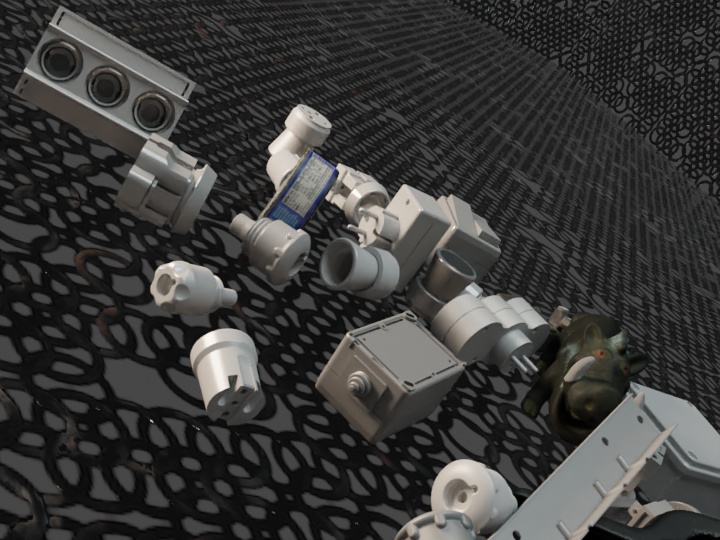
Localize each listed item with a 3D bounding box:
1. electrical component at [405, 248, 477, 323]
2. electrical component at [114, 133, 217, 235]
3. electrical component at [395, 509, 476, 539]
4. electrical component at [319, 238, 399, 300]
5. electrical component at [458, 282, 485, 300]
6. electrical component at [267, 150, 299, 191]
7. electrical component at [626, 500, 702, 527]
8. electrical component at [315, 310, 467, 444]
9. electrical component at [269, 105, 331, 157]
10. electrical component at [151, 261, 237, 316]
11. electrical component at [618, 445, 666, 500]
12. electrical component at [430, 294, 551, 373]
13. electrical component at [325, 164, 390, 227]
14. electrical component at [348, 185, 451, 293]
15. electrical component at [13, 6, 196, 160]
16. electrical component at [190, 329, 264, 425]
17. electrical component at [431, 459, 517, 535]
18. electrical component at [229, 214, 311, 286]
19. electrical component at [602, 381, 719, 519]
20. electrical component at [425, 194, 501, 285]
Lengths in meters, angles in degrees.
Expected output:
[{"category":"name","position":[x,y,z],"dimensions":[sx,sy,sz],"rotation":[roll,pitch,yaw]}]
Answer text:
[{"category":"electrical component","position":[0.072,0.015,0.976],"dimensions":[0.045,0.055,0.045],"rotation":[31,21,-13]},{"category":"electrical component","position":[-0.144,-0.062,0.803],"dimensions":[0.057,0.058,0.078],"rotation":[28,21,-11]},{"category":"electrical component","position":[0.049,0.171,0.608],"dimensions":[0.048,0.048,0.062],"rotation":[21,34,-35]},{"category":"electrical component","position":[0.000,0.000,0.909],"dimensions":[0.055,0.045,0.045],"rotation":[16,28,-44]},{"category":"electrical component","position":[0.106,0.032,1.023],"dimensions":[0.061,0.035,0.035],"rotation":[41,20,7]},{"category":"electrical component","position":[-0.065,-0.088,1.014],"dimensions":[0.040,0.040,0.046],"rotation":[22,18,-33]},{"category":"electrical component","position":[0.238,0.205,0.829],"dimensions":[0.055,0.048,0.066],"rotation":[-1,40,-47]},{"category":"electrical component","position":[0.016,0.077,0.748],"dimensions":[0.062,0.061,0.096],"rotation":[43,29,20]},{"category":"electrical component","position":[-0.061,-0.135,1.098],"dimensions":[0.045,0.055,0.045],"rotation":[31,21,-13]},{"category":"electrical component","position":[-0.108,0.015,0.721],"dimensions":[0.061,0.035,0.035],"rotation":[14,29,-50]},{"category":"electrical component","position":[0.216,0.160,0.879],"dimensions":[0.048,0.055,0.066],"rotation":[40,21,11]},{"category":"electrical component","position":[0.128,0.065,0.954],"dimensions":[0.138,0.052,0.073],"rotation":[5,36,-52]},{"category":"electrical component","position":[-0.001,-0.072,1.071],"dimensions":[0.066,0.048,0.055],"rotation":[19,18,-39]},{"category":"electrical component","position":[0.024,-0.034,0.966],"dimensions":[0.076,0.083,0.047],"rotation":[22,24,-33]},{"category":"electrical component","position":[-0.208,-0.148,0.879],"dimensions":[0.121,0.078,0.063],"rotation":[28,-1,-18]},{"category":"electrical component","position":[-0.079,0.065,0.648],"dimensions":[0.040,0.040,0.046],"rotation":[22,30,-33]},{"category":"electrical component","position":[0.080,0.151,0.702],"dimensions":[0.062,0.048,0.048],"rotation":[23,22,-48]},{"category":"electrical component","position":[-0.073,-0.021,0.843],"dimensions":[0.062,0.048,0.048],"rotation":[34,19,14]},{"category":"electrical component","position":[0.283,0.164,0.975],"dimensions":[0.109,0.056,0.108],"rotation":[20,25,-36]},{"category":"electrical component","position":[0.102,-0.034,1.125],"dimensions":[0.062,0.061,0.096],"rotation":[28,21,-20]}]
